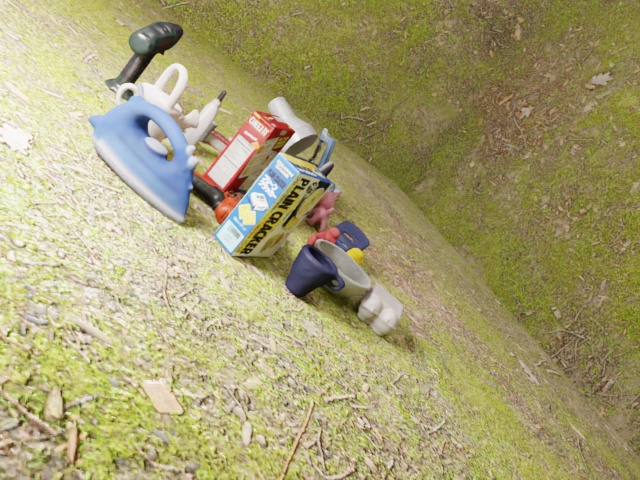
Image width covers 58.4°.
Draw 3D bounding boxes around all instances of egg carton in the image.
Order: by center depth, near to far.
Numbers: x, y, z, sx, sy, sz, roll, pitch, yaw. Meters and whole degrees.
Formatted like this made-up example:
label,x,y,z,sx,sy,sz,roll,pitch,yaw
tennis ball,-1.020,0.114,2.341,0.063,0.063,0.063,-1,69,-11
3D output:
label,x,y,z,sx,sy,sz,roll,pitch,yaw
egg carton,0.144,0.165,1.369,0.107,0.069,0.150,42,15,2

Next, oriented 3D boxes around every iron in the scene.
label,x,y,z,sx,sy,sz,roll,pitch,yaw
iron,-0.300,-0.166,1.062,0.258,0.141,0.119,44,15,11

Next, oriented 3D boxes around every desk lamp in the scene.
label,x,y,z,sx,sy,sz,roll,pitch,yaw
desk lamp,-0.138,-0.313,1.742,0.203,0.213,0.118,45,15,13

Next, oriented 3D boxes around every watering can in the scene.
label,x,y,z,sx,sy,sz,roll,pitch,yaw
watering can,-0.334,-0.282,1.203,0.100,0.194,0.173,47,16,21

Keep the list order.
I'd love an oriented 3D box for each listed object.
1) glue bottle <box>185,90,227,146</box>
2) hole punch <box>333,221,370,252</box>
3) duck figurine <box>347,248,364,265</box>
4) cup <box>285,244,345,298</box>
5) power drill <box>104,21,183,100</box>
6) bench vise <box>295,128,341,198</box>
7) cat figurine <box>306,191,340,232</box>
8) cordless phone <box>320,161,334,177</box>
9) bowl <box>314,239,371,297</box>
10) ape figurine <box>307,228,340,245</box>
label,x,y,z,sx,sy,sz,roll,pitch,yaw
glue bottle,-0.285,-0.302,1.424,0.037,0.173,0.078,35,16,-21
hole punch,0.074,0.007,1.602,0.108,0.091,0.101,44,15,11
duck figurine,0.072,0.057,1.466,0.105,0.086,0.077,20,26,-54
cup,-0.015,0.079,1.168,0.117,0.095,0.092,42,15,4
power drill,-0.431,-0.449,1.410,0.076,0.208,0.229,38,15,-11
bench vise,-0.003,-0.236,1.849,0.208,0.219,0.121,36,16,-19
cat figurine,0.013,-0.098,1.696,0.067,0.117,0.127,35,16,-23
cordless phone,-0.035,-0.144,1.574,0.094,0.185,0.147,39,15,-9
bowl,0.036,0.079,1.335,0.168,0.074,0.167,38,15,-12
ape figurine,0.013,0.005,1.454,0.078,0.092,0.076,42,15,2
